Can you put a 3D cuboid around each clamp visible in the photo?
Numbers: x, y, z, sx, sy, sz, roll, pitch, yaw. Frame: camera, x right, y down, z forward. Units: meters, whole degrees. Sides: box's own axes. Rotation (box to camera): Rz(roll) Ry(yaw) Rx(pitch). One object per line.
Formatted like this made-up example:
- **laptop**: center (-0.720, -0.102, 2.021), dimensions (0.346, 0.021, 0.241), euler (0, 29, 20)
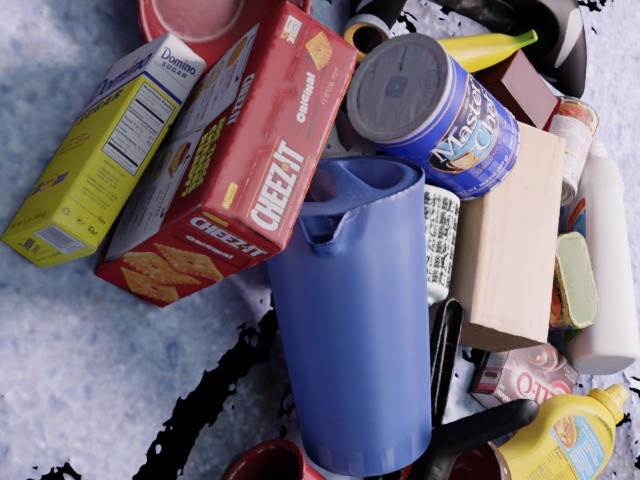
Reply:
- **clamp**: center (0.094, 0.162, 0.931), dimensions (0.036, 0.210, 0.164), euler (23, 26, -27)

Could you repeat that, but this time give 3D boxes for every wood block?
- **wood block**: center (0.169, -0.003, 1.037), dimensions (0.090, 0.091, 0.206), euler (16, 72, -22)

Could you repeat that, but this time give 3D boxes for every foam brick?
- **foam brick**: center (0.203, -0.152, 1.125), dimensions (0.078, 0.051, 0.053), euler (48, 58, -24)

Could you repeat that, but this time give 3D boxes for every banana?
- **banana**: center (0.124, -0.188, 1.056), dimensions (0.197, 0.070, 0.037), euler (-14, 72, -35)

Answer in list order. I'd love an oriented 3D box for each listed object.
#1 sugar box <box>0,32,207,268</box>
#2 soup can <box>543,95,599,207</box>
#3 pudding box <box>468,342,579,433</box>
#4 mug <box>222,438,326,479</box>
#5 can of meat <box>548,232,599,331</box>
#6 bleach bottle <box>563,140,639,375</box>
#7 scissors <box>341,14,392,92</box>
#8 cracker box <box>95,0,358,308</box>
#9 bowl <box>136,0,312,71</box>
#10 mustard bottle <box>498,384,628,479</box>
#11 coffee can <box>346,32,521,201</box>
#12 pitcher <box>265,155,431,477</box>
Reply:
- **sugar box**: center (-0.158, -0.067, 0.783), dimensions (0.048, 0.094, 0.176), euler (38, 60, -28)
- **soup can**: center (0.255, -0.095, 1.148), dimensions (0.068, 0.069, 0.102), euler (38, 62, -29)
- **pudding box**: center (0.210, 0.146, 1.091), dimensions (0.113, 0.039, 0.090), euler (39, 61, -28)
- **mug**: center (-0.030, 0.228, 0.844), dimensions (0.081, 0.093, 0.117), euler (46, 54, -31)
- **can of meat**: center (0.232, 0.045, 1.096), dimensions (0.057, 0.084, 0.102), euler (-15, 93, -40)
- **bleach bottle**: center (0.300, 0.014, 1.162), dimensions (0.068, 0.103, 0.251), euler (4, 70, -5)
- **scissors**: center (0.068, -0.146, 0.993), dimensions (0.201, 0.096, 0.016), euler (23, 44, -32)
- **cracker box**: center (-0.072, -0.051, 0.769), dimensions (0.072, 0.214, 0.164), euler (29, 65, -21)
- **bowl**: center (-0.086, -0.202, 0.868), dimensions (0.161, 0.055, 0.162), euler (-13, 115, -31)
- **mustard bottle**: center (0.231, 0.208, 1.046), dimensions (0.191, 0.058, 0.096), euler (-39, 111, -15)
- **coffee can**: center (0.104, -0.107, 0.957), dimensions (0.140, 0.103, 0.103), euler (30, 64, -48)
- **pitcher**: center (0.029, 0.056, 0.860), dimensions (0.149, 0.145, 0.243), euler (-20, 114, -31)
